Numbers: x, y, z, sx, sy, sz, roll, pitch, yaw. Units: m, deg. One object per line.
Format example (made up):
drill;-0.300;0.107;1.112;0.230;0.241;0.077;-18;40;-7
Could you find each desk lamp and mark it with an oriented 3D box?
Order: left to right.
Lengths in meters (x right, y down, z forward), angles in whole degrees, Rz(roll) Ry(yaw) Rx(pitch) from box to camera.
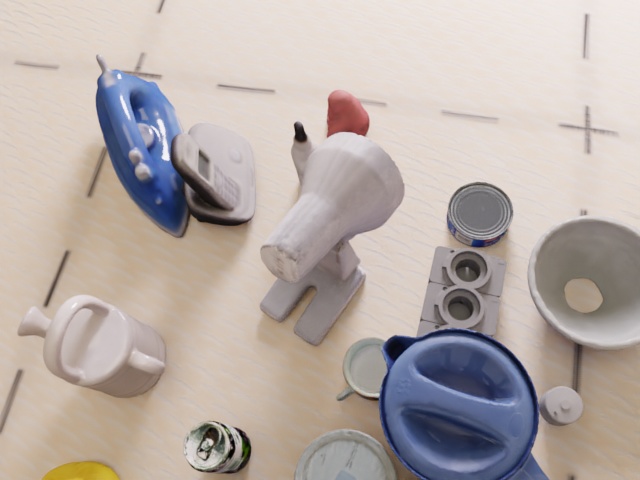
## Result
desk lamp;0.006;0.002;0.688;0.117;0.214;0.203;30;74;17

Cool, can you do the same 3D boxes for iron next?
iron;-0.257;-0.137;0.815;0.118;0.141;0.258;-24;67;-3

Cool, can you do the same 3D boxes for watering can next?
watering can;-0.273;0.126;0.681;0.172;0.194;0.101;-5;67;5

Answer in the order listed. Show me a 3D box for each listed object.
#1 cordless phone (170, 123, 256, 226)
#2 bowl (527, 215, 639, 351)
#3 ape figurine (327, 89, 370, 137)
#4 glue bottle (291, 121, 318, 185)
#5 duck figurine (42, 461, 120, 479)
cordless phone;-0.149;-0.110;0.768;0.094;0.185;0.147;-9;67;3
bowl;0.333;0.059;0.703;0.167;0.075;0.167;-2;68;6
ape figurine;0.033;-0.185;0.828;0.076;0.092;0.078;27;73;16
glue bottle;-0.016;-0.103;0.756;0.037;0.173;0.078;-14;67;1
duck figurine;-0.289;0.300;0.670;0.104;0.086;0.077;17;71;13
